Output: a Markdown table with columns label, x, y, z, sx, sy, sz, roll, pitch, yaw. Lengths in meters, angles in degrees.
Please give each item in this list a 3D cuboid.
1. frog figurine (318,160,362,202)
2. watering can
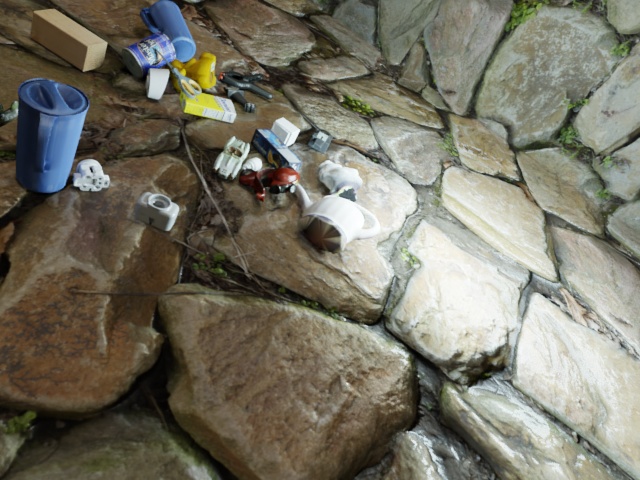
| label | x | y | z | sx | sy | sz | roll | pitch | yaw |
| --- | --- | --- | --- | --- | --- | --- | --- | --- | --- |
| frog figurine | 0.063 | -0.212 | 1.708 | 0.138 | 0.120 | 0.162 | -9 | 61 | -17 |
| watering can | 0.005 | -0.077 | 1.526 | 0.349 | 0.101 | 0.228 | 24 | 36 | 16 |
